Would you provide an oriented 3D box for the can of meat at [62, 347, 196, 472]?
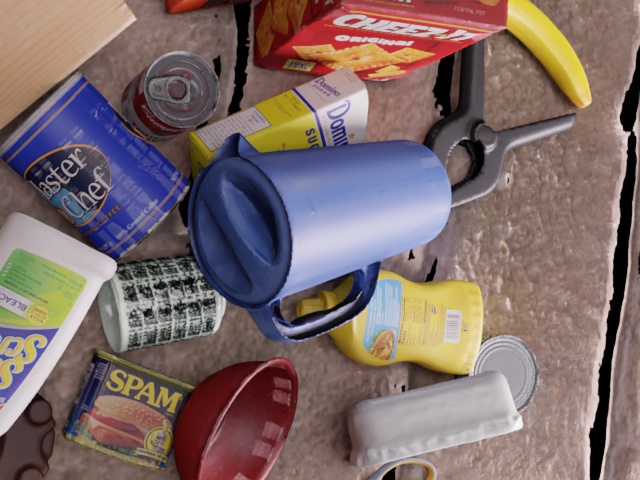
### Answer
[{"bbox_3d":[-0.172,0.155,0.967,0.102,0.058,0.084,25,81,-19],"label":"can of meat"}]

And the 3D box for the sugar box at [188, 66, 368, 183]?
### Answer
[{"bbox_3d":[-0.037,-0.091,1.014,0.176,0.093,0.048,-25,55,-19],"label":"sugar box"}]

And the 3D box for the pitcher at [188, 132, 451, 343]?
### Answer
[{"bbox_3d":[0.011,-0.016,0.982,0.242,0.145,0.149,-14,137,-44],"label":"pitcher"}]

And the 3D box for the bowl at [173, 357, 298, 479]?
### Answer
[{"bbox_3d":[-0.085,0.173,0.975,0.055,0.162,0.162,22,75,25],"label":"bowl"}]

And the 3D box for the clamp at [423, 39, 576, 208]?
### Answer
[{"bbox_3d":[0.163,-0.119,1.128,0.164,0.036,0.209,47,72,-13],"label":"clamp"}]

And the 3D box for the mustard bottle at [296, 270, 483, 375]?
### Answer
[{"bbox_3d":[0.068,0.079,1.067,0.191,0.058,0.096,8,86,-22],"label":"mustard bottle"}]

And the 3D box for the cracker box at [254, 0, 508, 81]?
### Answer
[{"bbox_3d":[0.049,-0.206,0.988,0.164,0.214,0.072,2,85,-23],"label":"cracker box"}]

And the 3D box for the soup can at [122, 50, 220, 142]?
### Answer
[{"bbox_3d":[-0.138,-0.128,0.968,0.068,0.102,0.068,1,87,-22],"label":"soup can"}]

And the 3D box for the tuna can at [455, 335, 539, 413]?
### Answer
[{"bbox_3d":[0.186,0.142,1.126,0.086,0.034,0.086,1,87,-22],"label":"tuna can"}]

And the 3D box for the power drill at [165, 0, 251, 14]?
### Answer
[{"bbox_3d":[-0.129,-0.313,1.005,0.184,0.057,0.187,-14,93,-23],"label":"power drill"}]

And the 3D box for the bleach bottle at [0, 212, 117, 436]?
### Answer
[{"bbox_3d":[-0.267,0.108,0.868,0.102,0.068,0.251,28,79,-16],"label":"bleach bottle"}]

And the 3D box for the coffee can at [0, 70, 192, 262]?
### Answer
[{"bbox_3d":[-0.198,-0.064,0.940,0.140,0.103,0.102,45,72,-15],"label":"coffee can"}]

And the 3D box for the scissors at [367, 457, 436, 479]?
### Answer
[{"bbox_3d":[0.029,0.273,1.060,0.201,0.016,0.096,-13,99,-22],"label":"scissors"}]

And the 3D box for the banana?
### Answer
[{"bbox_3d":[0.227,-0.218,1.153,0.197,0.037,0.069,32,63,-27],"label":"banana"}]

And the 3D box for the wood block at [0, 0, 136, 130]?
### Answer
[{"bbox_3d":[-0.271,-0.162,0.901,0.206,0.090,0.090,-42,120,-12],"label":"wood block"}]
